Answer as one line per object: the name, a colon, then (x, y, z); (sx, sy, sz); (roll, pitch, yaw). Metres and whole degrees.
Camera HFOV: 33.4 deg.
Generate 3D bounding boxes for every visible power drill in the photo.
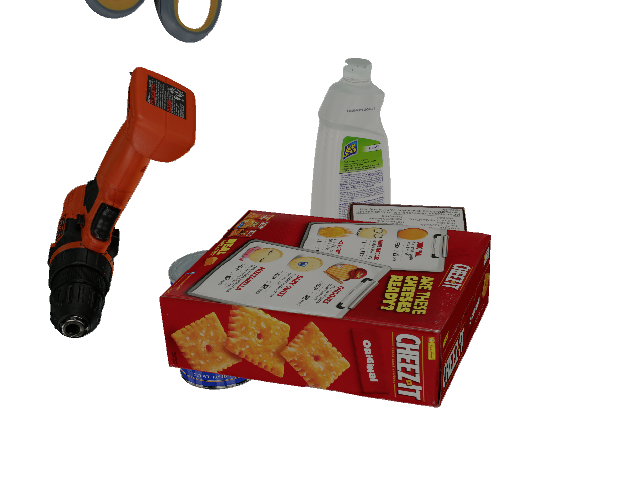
power drill: (-0.167, -0.034, 0.868); (0.057, 0.188, 0.184); (23, 29, -24)

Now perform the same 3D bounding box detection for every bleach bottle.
bleach bottle: (0.041, -0.085, 1.224); (0.102, 0.251, 0.068); (-13, 31, -30)

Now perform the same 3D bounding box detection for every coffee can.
coffee can: (-0.127, 0.095, 1.301); (0.103, 0.140, 0.103); (-2, 24, 1)

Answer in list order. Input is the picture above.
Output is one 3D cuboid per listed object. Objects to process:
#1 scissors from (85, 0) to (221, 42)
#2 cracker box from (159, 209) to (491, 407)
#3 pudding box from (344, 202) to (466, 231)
scissors: (-0.116, -0.218, 0.675); (0.096, 0.202, 0.016); (-10, -11, -23)
cracker box: (0.010, 0.047, 0.823); (0.214, 0.072, 0.164); (6, 27, 20)
pudding box: (0.076, 0.002, 1.023); (0.113, 0.039, 0.090); (0, -30, -8)
